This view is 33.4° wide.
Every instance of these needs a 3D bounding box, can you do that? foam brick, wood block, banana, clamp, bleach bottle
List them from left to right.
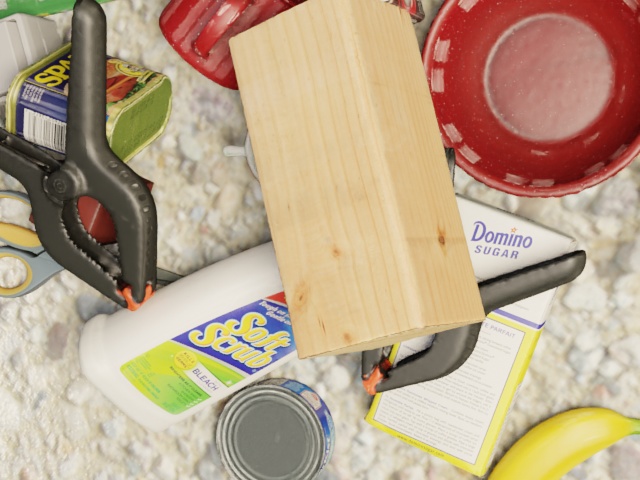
[{"bbox_3d":[-0.181,-0.044,0.739,0.165,0.036,0.210,-15,105,24],"label":"clamp"},{"bbox_3d":[-0.172,-0.029,0.809,0.053,0.078,0.051,26,103,14],"label":"foam brick"},{"bbox_3d":[-0.045,0.046,0.770,0.251,0.068,0.102,-30,124,16],"label":"bleach bottle"},{"bbox_3d":[0.023,-0.038,0.665,0.090,0.090,0.206,-18,80,32],"label":"wood block"},{"bbox_3d":[0.076,0.027,0.708,0.172,0.039,0.120,-45,75,17],"label":"clamp"},{"bbox_3d":[0.148,0.182,0.745,0.070,0.037,0.198,42,105,11],"label":"banana"}]

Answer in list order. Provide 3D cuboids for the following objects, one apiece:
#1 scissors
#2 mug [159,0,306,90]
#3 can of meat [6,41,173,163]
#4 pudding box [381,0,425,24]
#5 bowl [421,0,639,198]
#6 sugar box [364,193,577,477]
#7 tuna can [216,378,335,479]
[{"bbox_3d":[-0.197,0.029,0.854,0.202,0.016,0.096,29,103,14],"label":"scissors"},{"bbox_3d":[-0.061,-0.157,0.747,0.093,0.117,0.082,39,110,-11],"label":"mug"},{"bbox_3d":[-0.168,-0.099,0.790,0.084,0.102,0.057,20,125,12],"label":"can of meat"},{"bbox_3d":[0.032,-0.202,0.724,0.039,0.090,0.113,-17,89,19],"label":"pudding box"},{"bbox_3d":[0.150,-0.109,0.712,0.162,0.055,0.162,2,95,17],"label":"bowl"},{"bbox_3d":[0.105,0.064,0.746,0.093,0.048,0.176,23,98,17],"label":"sugar box"},{"bbox_3d":[-0.032,0.148,0.801,0.086,0.033,0.086,1,94,17],"label":"tuna can"}]
